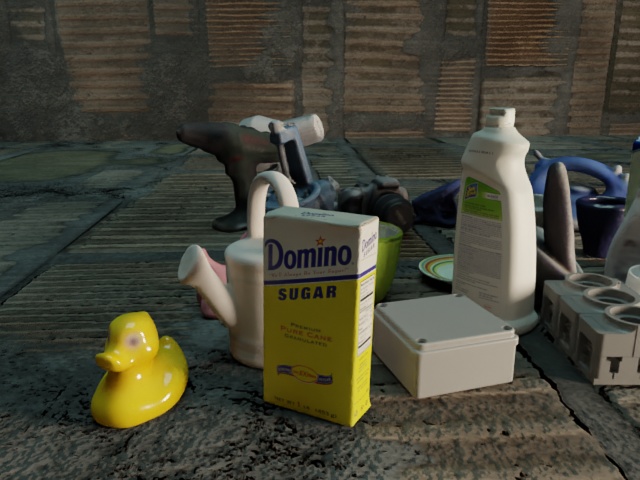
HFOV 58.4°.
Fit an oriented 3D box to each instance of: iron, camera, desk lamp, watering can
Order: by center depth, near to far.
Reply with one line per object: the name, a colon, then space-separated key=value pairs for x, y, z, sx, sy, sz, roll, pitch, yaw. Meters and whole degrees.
watering can: x=-0.054 y=0.027 z=0.591 sx=0.100 sy=0.194 sz=0.173 roll=12 pitch=20 yaw=38
camera: x=0.114 y=-0.065 z=1.088 sx=0.143 sy=0.101 sz=0.136 roll=-4 pitch=16 yaw=-12
iron: x=0.515 y=-0.095 z=1.110 sx=0.119 sy=0.141 sz=0.257 roll=-15 pitch=21 yaw=-41
desk lamp: x=-0.068 y=-0.164 z=1.234 sx=0.202 sy=0.214 sz=0.118 roll=5 pitch=17 yaw=17

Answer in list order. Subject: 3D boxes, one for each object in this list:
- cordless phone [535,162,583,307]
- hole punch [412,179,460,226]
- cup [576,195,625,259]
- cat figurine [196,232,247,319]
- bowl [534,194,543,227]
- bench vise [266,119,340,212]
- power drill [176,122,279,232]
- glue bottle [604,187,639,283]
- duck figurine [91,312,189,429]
cordless phone: x=0.309 y=-0.013 z=0.742 sx=0.094 sy=0.185 sz=0.148 roll=4 pitch=16 yaw=16
hole punch: x=0.243 y=-0.082 z=1.162 sx=0.100 sy=0.091 sz=0.109 roll=10 pitch=19 yaw=33
cup: x=0.472 y=-0.019 z=0.930 sx=0.118 sy=0.095 sz=0.091 roll=-1 pitch=16 yaw=-2
cat figurine: x=-0.095 y=0.028 z=0.730 sx=0.128 sy=0.118 sz=0.067 roll=-7 pitch=17 yaw=-23
bowl: x=0.347 y=-0.038 z=1.036 sx=0.167 sy=0.075 sz=0.167 roll=0 pitch=16 yaw=0
bench vise: x=-0.047 y=-0.104 z=1.010 sx=0.121 sy=0.220 sz=0.208 roll=5 pitch=17 yaw=19
power drill: x=-0.166 y=-0.127 z=1.115 sx=0.230 sy=0.208 sz=0.075 roll=-14 pitch=21 yaw=-39
glue bottle: x=0.430 y=-0.013 z=0.764 sx=0.077 sy=0.173 sz=0.037 roll=10 pitch=19 yaw=33
duck figurine: x=-0.163 y=0.105 z=0.515 sx=0.077 sy=0.086 sz=0.105 roll=5 pitch=17 yaw=19
